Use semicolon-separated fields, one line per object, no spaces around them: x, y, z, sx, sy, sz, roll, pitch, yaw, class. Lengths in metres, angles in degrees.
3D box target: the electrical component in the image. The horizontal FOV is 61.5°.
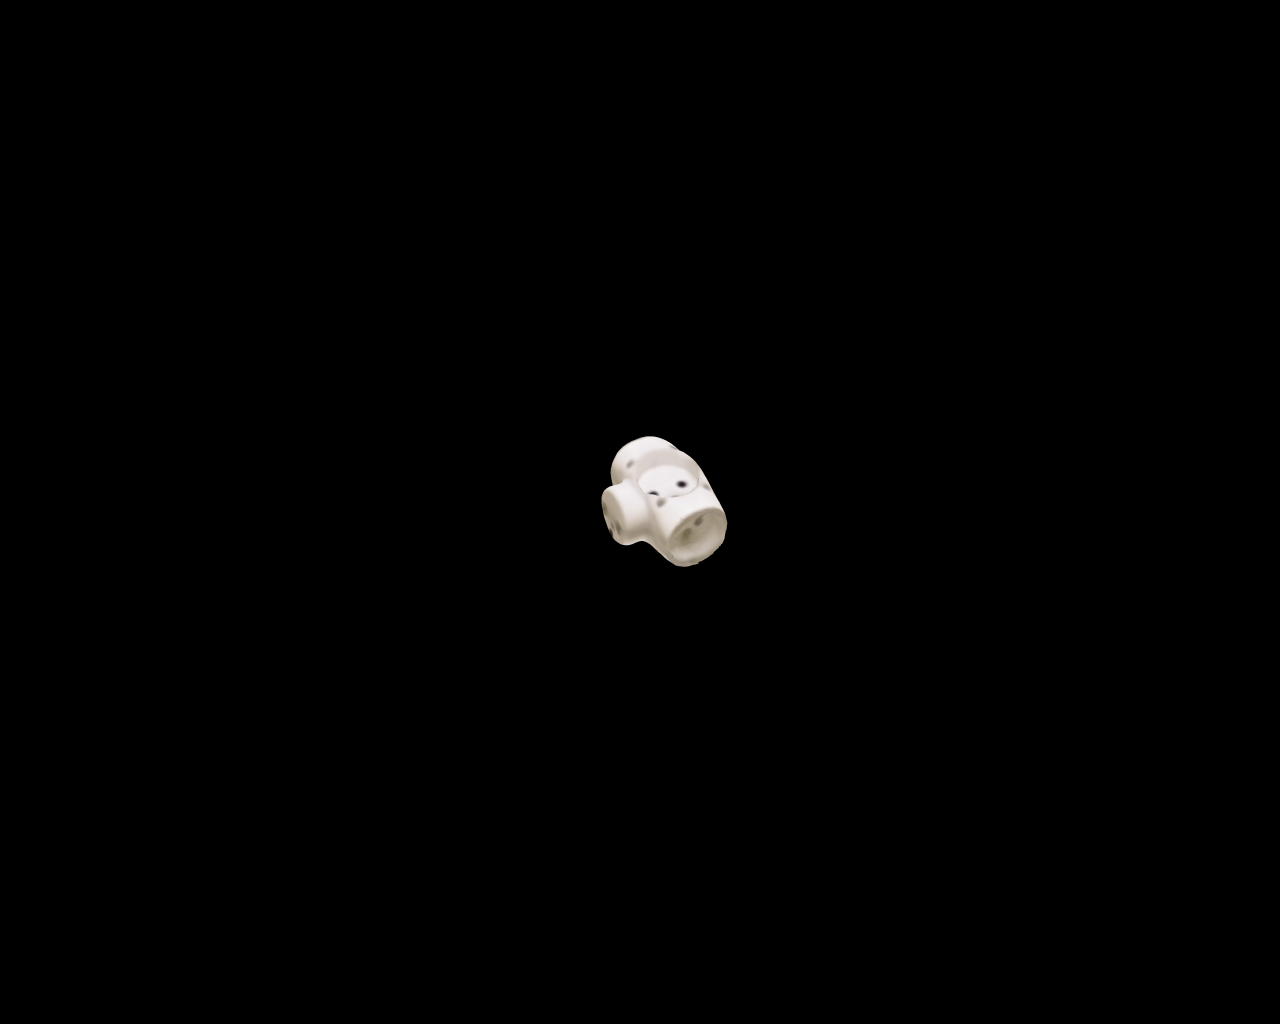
0.001;-0.003;0.650;0.079;0.044;0.077;-19;46;-19;electrical component
